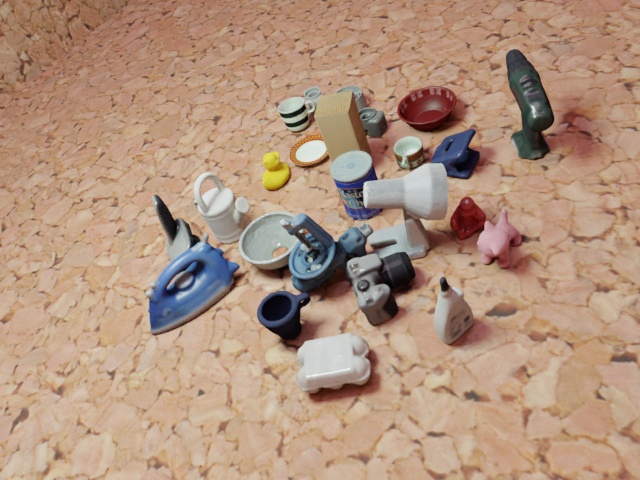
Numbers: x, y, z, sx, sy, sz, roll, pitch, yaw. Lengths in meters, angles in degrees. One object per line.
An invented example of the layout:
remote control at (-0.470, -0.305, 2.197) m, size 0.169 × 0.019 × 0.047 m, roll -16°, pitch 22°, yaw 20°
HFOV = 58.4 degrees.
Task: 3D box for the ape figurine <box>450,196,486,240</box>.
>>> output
ape figurine at (0.324, -0.057, 1.259) m, size 0.077 × 0.092 × 0.076 m, roll 2°, pitch 51°, yaw 25°

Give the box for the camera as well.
camera at (0.132, 0.081, 1.207) m, size 0.137 × 0.101 × 0.143 m, roll -22°, pitch 45°, yaw 2°

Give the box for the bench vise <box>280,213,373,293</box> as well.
bench vise at (0.004, -0.001, 1.251) m, size 0.208 × 0.220 × 0.121 m, roll -40°, pitch 47°, yaw -14°

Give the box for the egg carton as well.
egg carton at (0.026, 0.243, 1.126) m, size 0.150 × 0.070 × 0.107 m, roll -14°, pitch 46°, yaw 11°

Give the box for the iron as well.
iron at (-0.325, 0.101, 1.352) m, size 0.259 × 0.142 × 0.118 m, roll -42°, pitch 47°, yaw -16°

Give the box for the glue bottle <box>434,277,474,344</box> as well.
glue bottle at (0.243, 0.123, 1.071) m, size 0.078 × 0.173 × 0.037 m, roll -37°, pitch 46°, yaw -12°

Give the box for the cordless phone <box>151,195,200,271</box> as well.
cordless phone at (-0.375, -0.017, 1.449) m, size 0.094 × 0.185 × 0.147 m, roll -31°, pitch 45°, yaw -7°

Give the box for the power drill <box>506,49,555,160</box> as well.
power drill at (0.483, -0.304, 1.335) m, size 0.075 × 0.209 × 0.229 m, roll -15°, pitch 46°, yaw 10°

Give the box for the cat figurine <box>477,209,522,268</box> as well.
cat figurine at (0.364, -0.005, 1.177) m, size 0.067 × 0.118 × 0.128 m, roll 13°, pitch 56°, yaw 32°

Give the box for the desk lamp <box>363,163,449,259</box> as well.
desk lamp at (0.184, -0.057, 1.232) m, size 0.203 × 0.214 × 0.118 m, roll -14°, pitch 46°, yaw 11°

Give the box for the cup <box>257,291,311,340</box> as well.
cup at (-0.065, 0.162, 1.219) m, size 0.118 × 0.095 × 0.091 m, roll -27°, pitch 45°, yaw -3°

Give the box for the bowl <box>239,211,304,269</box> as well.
bowl at (-0.108, 0.013, 1.388) m, size 0.167 × 0.075 × 0.167 m, roll -12°, pitch 46°, yaw 13°

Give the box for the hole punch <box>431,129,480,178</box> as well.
hole punch at (0.327, -0.215, 1.402) m, size 0.100 × 0.091 × 0.109 m, roll 12°, pitch 55°, yaw 31°

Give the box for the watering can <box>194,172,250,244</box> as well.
watering can at (-0.253, -0.090, 1.458) m, size 0.172 × 0.194 × 0.101 m, roll -8°, pitch 47°, yaw 16°

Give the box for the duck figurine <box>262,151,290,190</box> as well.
duck figurine at (-0.132, -0.198, 1.583) m, size 0.077 × 0.086 × 0.104 m, roll 5°, pitch 52°, yaw 26°
